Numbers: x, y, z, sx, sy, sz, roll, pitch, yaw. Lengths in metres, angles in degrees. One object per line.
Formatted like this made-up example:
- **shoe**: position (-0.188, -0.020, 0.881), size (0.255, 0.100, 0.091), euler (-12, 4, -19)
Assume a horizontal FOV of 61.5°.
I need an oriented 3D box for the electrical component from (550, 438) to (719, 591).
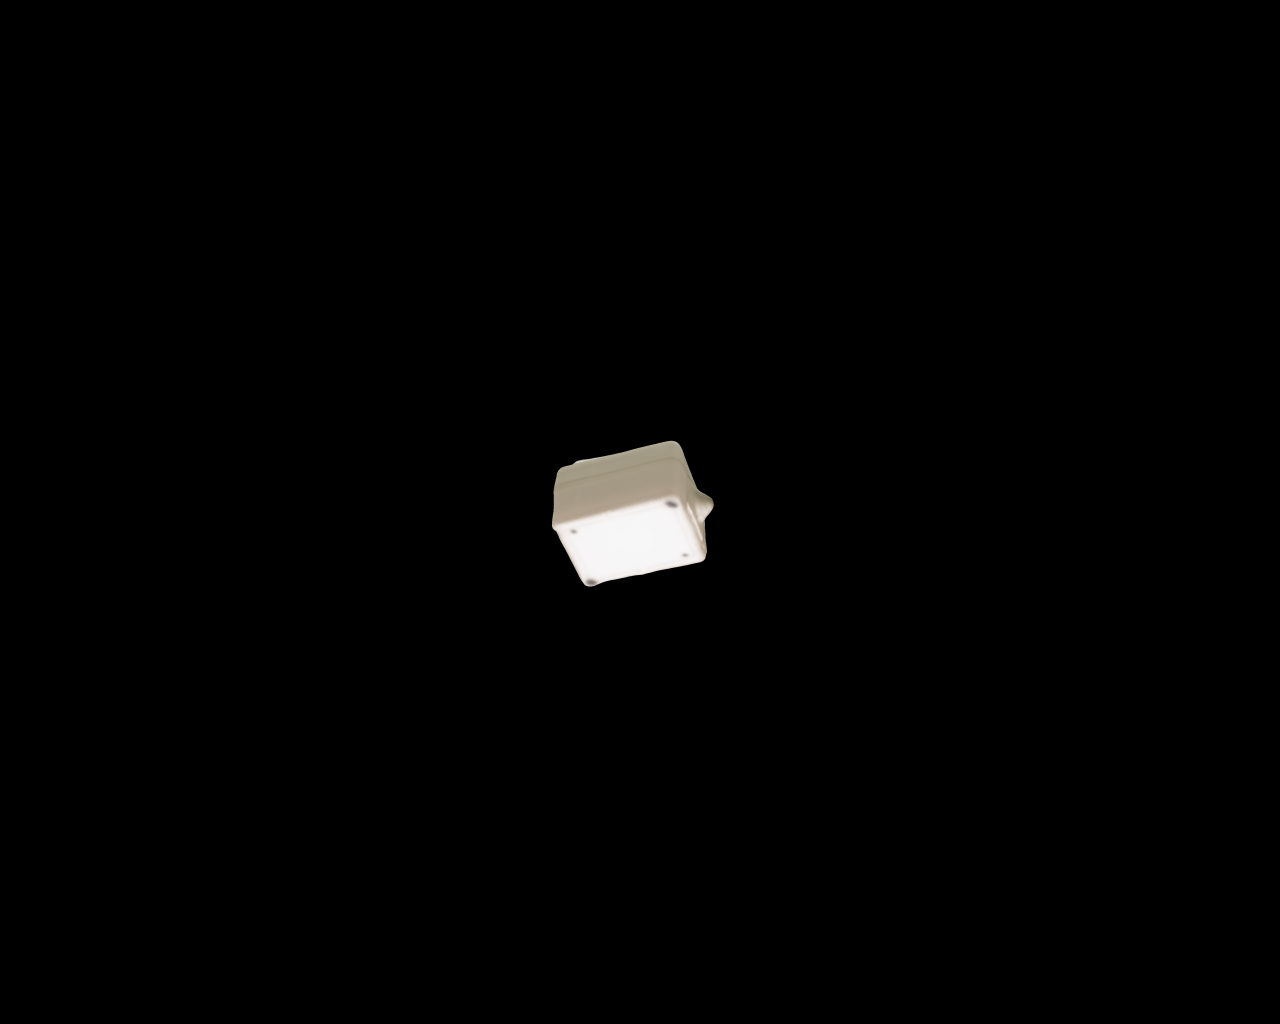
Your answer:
- **electrical component**: position (0.001, -0.003, 0.650), size (0.096, 0.061, 0.061), euler (-13, -47, 12)
